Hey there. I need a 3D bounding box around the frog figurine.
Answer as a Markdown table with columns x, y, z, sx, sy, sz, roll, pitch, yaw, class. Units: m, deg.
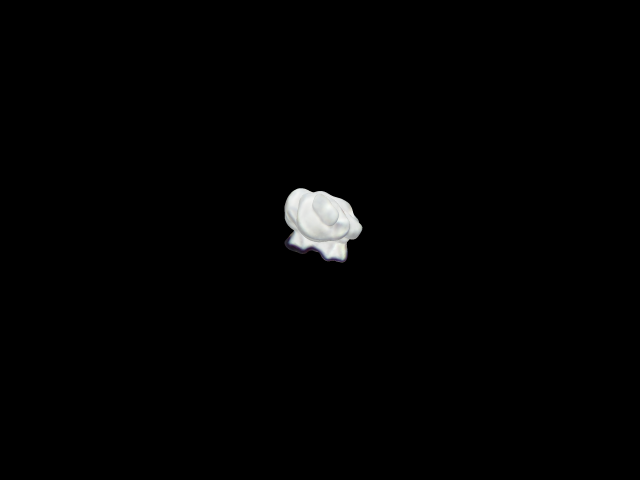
| x | y | z | sx | sy | sz | roll | pitch | yaw | class |
| --- | --- | --- | --- | --- | --- | --- | --- | --- | --- |
| 0.003 | -0.043 | 0.850 | 0.138 | 0.124 | 0.156 | 34 | -26 | 20 | frog figurine |
